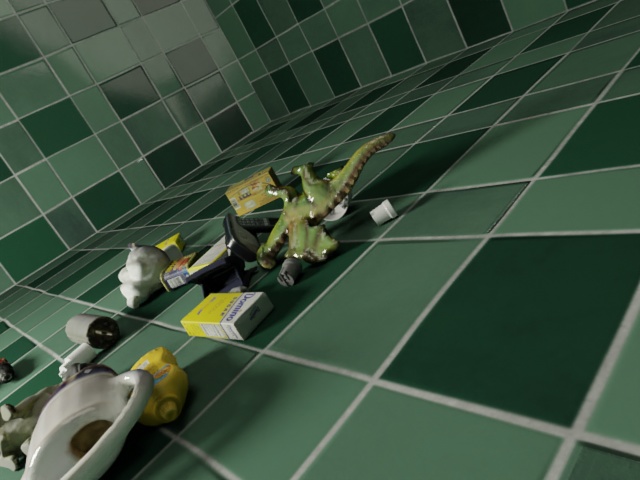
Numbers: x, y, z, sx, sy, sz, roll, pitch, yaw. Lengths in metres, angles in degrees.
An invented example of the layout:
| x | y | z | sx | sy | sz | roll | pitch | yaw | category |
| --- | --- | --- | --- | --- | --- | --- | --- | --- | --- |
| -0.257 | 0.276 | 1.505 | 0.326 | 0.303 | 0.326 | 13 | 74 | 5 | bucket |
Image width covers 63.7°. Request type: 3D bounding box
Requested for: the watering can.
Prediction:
| x | y | z | sx | sy | sz | roll | pitch | yaw | category |
| --- | --- | --- | --- | --- | --- | --- | --- | --- | --- |
| -0.376 | 0.313 | 0.733 | 0.103 | 0.351 | 0.225 | 49 | -15 | -22 | watering can |

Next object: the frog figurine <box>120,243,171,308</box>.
| x | y | z | sx | sy | sz | roll | pitch | yaw | category |
| --- | --- | --- | --- | --- | --- | --- | --- | --- | --- |
| -0.469 | 0.098 | 1.376 | 0.122 | 0.163 | 0.134 | -2 | -39 | 5 | frog figurine |

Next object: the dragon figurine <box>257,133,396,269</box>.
| x | y | z | sx | sy | sz | roll | pitch | yaw | category |
| --- | --- | --- | --- | --- | --- | --- | --- | --- | --- |
| 0.003 | -0.056 | 1.107 | 0.406 | 0.248 | 0.121 | -29 | -39 | 29 | dragon figurine |
